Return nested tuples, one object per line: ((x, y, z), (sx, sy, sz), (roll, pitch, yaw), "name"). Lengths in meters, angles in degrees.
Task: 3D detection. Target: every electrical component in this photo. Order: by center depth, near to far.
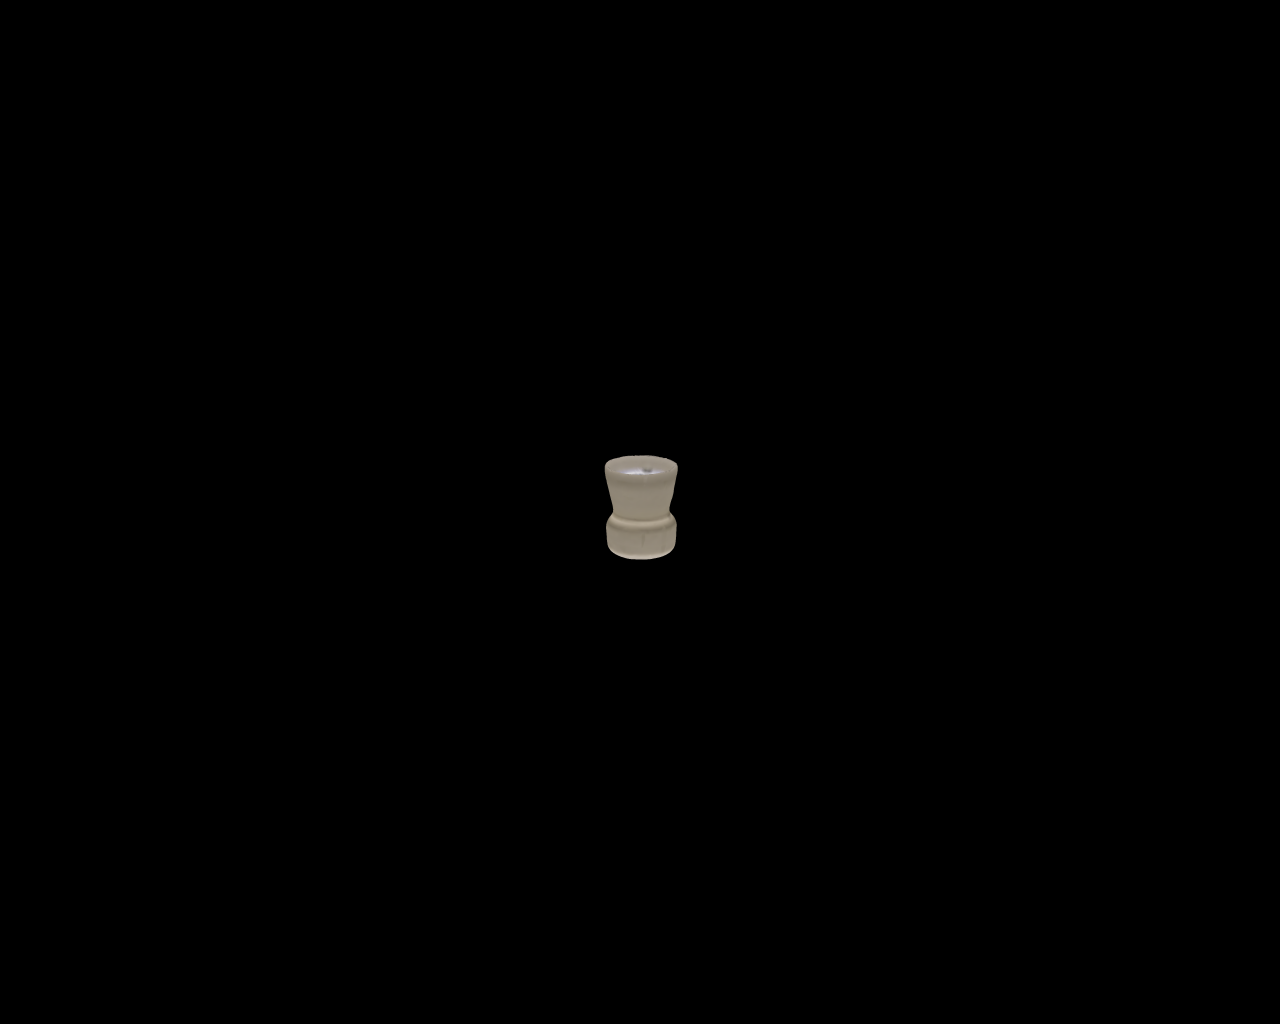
((0.001, -0.003, 0.650), (0.045, 0.055, 0.045), (0, 18, 0), "electrical component")
